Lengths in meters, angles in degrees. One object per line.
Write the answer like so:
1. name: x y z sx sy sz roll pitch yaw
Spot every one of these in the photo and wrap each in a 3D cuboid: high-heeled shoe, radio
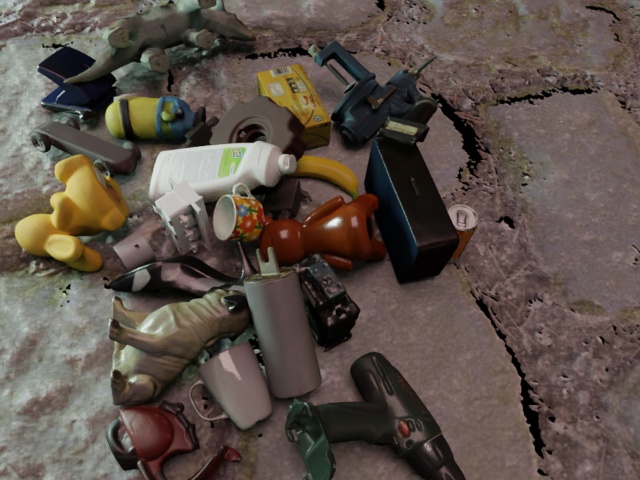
1. high-heeled shoe: -0.193 0.092 0.836 0.249 0.086 0.145 -15 90 6
2. radio: 0.144 -0.051 0.896 0.073 0.131 0.230 -9 58 -11

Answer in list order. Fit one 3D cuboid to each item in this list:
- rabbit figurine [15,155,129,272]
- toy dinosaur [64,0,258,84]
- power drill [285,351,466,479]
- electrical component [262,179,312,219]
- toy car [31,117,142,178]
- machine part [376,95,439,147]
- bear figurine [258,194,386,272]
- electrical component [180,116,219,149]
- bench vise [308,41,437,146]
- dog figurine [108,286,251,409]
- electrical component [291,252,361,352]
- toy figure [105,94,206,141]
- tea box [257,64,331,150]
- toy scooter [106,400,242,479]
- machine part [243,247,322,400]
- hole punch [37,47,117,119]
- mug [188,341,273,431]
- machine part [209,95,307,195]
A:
1. rabbit figurine: -0.401 -0.024 0.869 0.173 0.121 0.162 -29 73 -5
2. toy dinosaur: -0.322 -0.409 1.070 0.405 0.131 0.192 -24 27 -18
3. power drill: 0.072 0.258 0.697 0.207 0.086 0.232 -6 51 -30
4. electrical component: -0.058 -0.058 0.940 0.078 0.045 0.102 -10 51 23
5. toy car: -0.423 -0.164 0.972 0.202 0.053 0.089 21 43 10
6. machine part: 0.154 -0.198 0.901 0.084 0.039 0.139 14 43 26
7. bear figurine: -0.003 -0.003 0.882 0.196 0.132 0.120 -11 92 22
8. electrical component: -0.214 -0.182 0.994 0.094 0.063 0.021 -47 45 -15
9. bench vise: 0.085 -0.306 1.050 0.240 0.129 0.223 44 83 2
10. dog figurine: -0.191 0.155 0.754 0.190 0.172 0.121 0 28 -18
11. electrical component: 0.004 0.089 0.797 0.058 0.134 0.115 -28 66 -19
12. toy figure: -0.307 -0.225 1.004 0.180 0.082 0.089 8 55 -3
13. tea box: -0.053 -0.256 1.049 0.098 0.068 0.170 -15 61 -13
14. toy scooter: -0.184 0.280 0.697 0.135 0.075 0.184 -29 67 -20
15. machine part: -0.052 0.128 0.751 0.079 0.079 0.243 -15 99 -13
16. hole punch: -0.461 -0.301 1.023 0.116 0.092 0.142 12 38 1
17. mug: -0.120 0.212 0.743 0.109 0.080 0.107 -28 73 -21
18. machine part: -0.113 -0.171 0.954 0.179 0.056 0.179 -8 69 21
